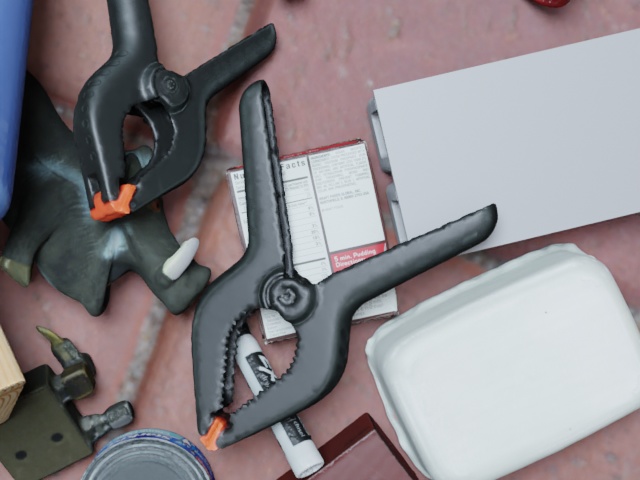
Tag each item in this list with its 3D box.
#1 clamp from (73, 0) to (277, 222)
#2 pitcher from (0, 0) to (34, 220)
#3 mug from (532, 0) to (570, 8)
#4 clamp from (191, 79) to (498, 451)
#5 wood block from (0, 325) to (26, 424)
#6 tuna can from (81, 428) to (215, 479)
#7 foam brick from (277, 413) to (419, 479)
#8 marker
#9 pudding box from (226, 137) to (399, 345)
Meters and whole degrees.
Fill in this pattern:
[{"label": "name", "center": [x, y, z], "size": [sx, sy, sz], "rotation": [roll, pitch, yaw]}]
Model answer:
[{"label": "clamp", "center": [-0.085, -0.085, 0.618], "size": [0.120, 0.039, 0.171], "rotation": [18, 72, -26]}, {"label": "pitcher", "center": [-0.212, -0.128, 0.537], "size": [0.149, 0.145, 0.243], "rotation": [10, 62, -30]}, {"label": "mug", "center": [0.137, -0.208, 0.643], "size": [0.081, 0.093, 0.117], "rotation": [-42, 61, -6]}, {"label": "clamp", "center": [-0.005, 0.031, 0.615], "size": [0.165, 0.036, 0.210], "rotation": [22, 93, 12]}, {"label": "wood block", "center": [-0.251, 0.014, 0.587], "size": [0.090, 0.090, 0.206], "rotation": [-21, 77, -30]}, {"label": "tuna can", "center": [-0.107, 0.162, 0.666], "size": [0.086, 0.034, 0.086], "rotation": [0, 92, -3]}, {"label": "foam brick", "center": [0.017, 0.154, 0.663], "size": [0.078, 0.053, 0.051], "rotation": [-37, 94, 0]}, {"label": "marker", "center": [-0.034, 0.088, 0.650], "size": [0.020, 0.020, 0.121], "rotation": [-30, 67, -1]}, {"label": "pudding box", "center": [-0.004, 0.001, 0.663], "size": [0.090, 0.039, 0.113], "rotation": [-12, 91, -2]}]
